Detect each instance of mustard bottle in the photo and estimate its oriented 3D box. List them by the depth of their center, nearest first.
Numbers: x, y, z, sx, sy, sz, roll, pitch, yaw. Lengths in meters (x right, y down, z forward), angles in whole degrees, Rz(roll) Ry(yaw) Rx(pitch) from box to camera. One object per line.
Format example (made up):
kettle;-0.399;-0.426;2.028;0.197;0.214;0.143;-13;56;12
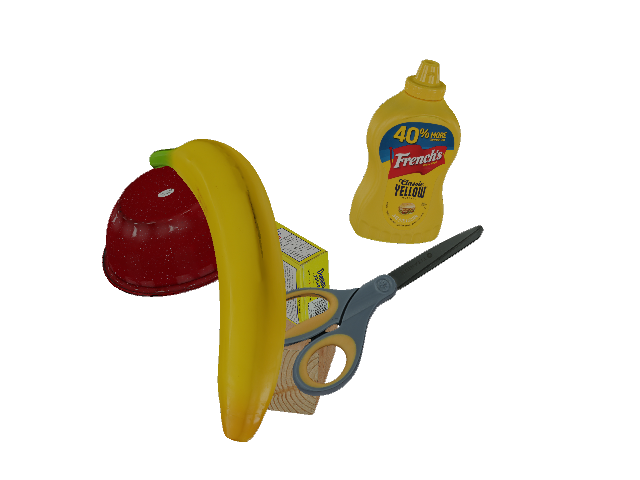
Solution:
mustard bottle;0.093;-0.092;1.097;0.096;0.192;0.058;4;26;-13

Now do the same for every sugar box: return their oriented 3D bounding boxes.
sugar box;-0.062;0.021;1.198;0.048;0.093;0.176;-26;41;-31

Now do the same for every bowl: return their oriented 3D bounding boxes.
bowl;-0.128;-0.023;0.948;0.162;0.055;0.162;-12;37;9

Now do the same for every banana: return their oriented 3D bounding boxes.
banana;-0.050;0.012;0.604;0.037;0.198;0.070;7;-38;-37

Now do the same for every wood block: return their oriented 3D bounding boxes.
wood block;-0.034;0.150;1.461;0.091;0.090;0.206;6;18;7

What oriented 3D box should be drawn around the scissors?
scissors;0.048;0.056;0.822;0.201;0.096;0.016;-16;-25;-7
